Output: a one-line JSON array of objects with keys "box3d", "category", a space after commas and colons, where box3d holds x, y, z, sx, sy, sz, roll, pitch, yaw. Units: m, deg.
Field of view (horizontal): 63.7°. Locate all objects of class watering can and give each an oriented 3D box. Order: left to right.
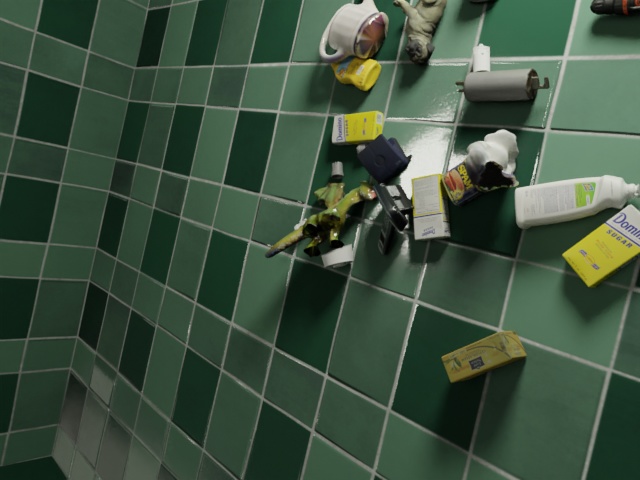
[{"box3d": [0.129, -0.707, 1.641, 0.227, 0.347, 0.103, 36, 5, 40], "category": "watering can"}]

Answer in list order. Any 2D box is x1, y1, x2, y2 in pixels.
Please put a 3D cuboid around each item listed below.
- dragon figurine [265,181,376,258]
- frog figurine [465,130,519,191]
[{"box3d": [0.005, -0.082, 1.630, 0.407, 0.249, 0.120, -16, -52, 30], "category": "dragon figurine"}, {"box3d": [0.425, -0.206, 1.275, 0.137, 0.163, 0.120, 20, -36, -12], "category": "frog figurine"}]
